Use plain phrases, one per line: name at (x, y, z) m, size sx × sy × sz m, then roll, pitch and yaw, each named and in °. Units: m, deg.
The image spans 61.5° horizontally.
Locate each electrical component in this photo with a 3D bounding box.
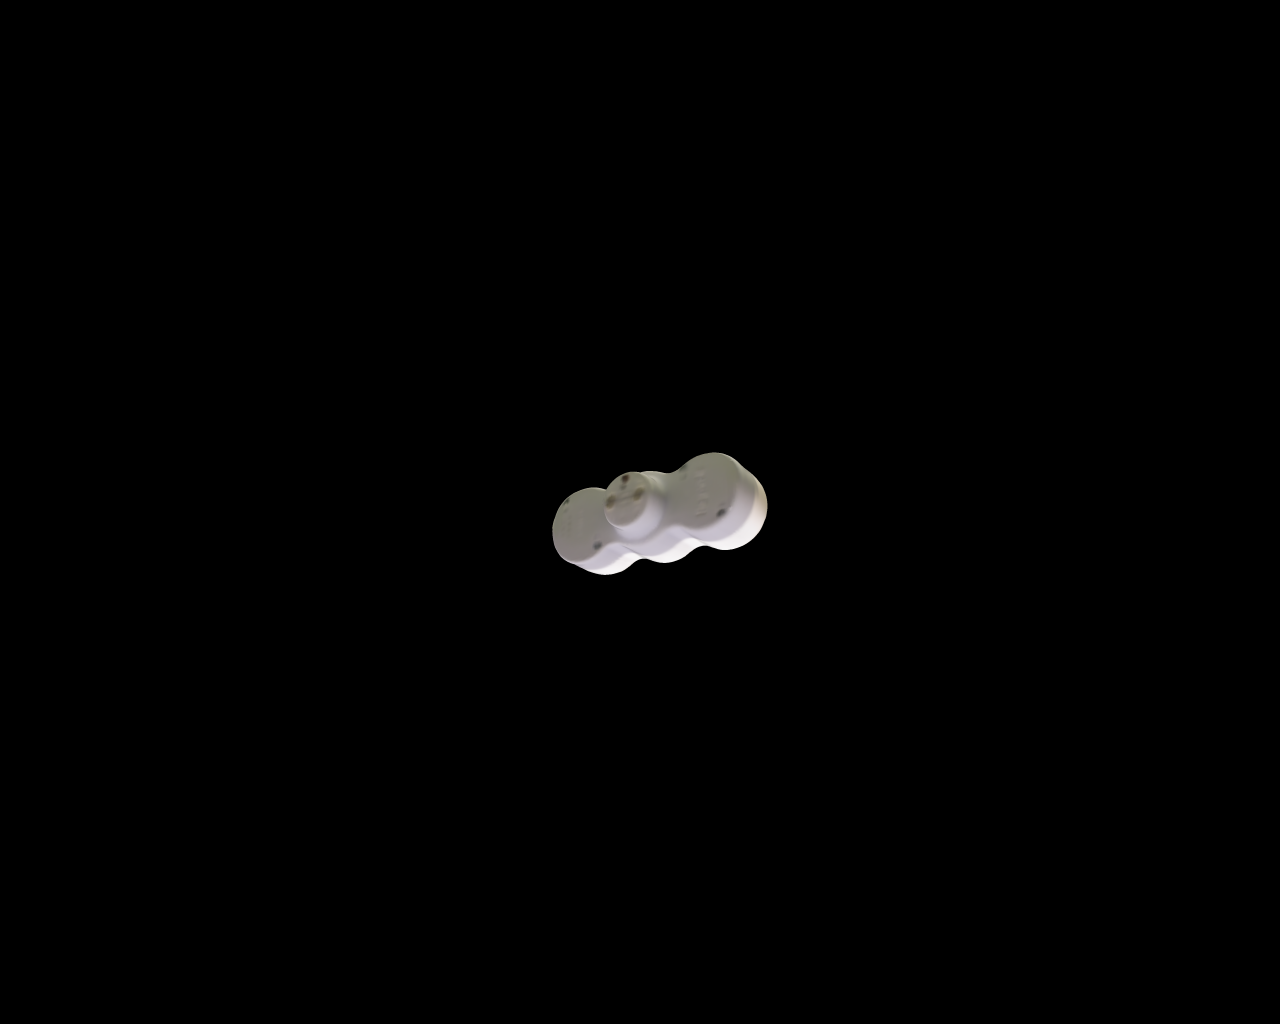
electrical component at (0.001, -0.003, 0.650) m, size 0.138 × 0.052 × 0.073 m, roll -14°, pitch -27°, yaw 29°
